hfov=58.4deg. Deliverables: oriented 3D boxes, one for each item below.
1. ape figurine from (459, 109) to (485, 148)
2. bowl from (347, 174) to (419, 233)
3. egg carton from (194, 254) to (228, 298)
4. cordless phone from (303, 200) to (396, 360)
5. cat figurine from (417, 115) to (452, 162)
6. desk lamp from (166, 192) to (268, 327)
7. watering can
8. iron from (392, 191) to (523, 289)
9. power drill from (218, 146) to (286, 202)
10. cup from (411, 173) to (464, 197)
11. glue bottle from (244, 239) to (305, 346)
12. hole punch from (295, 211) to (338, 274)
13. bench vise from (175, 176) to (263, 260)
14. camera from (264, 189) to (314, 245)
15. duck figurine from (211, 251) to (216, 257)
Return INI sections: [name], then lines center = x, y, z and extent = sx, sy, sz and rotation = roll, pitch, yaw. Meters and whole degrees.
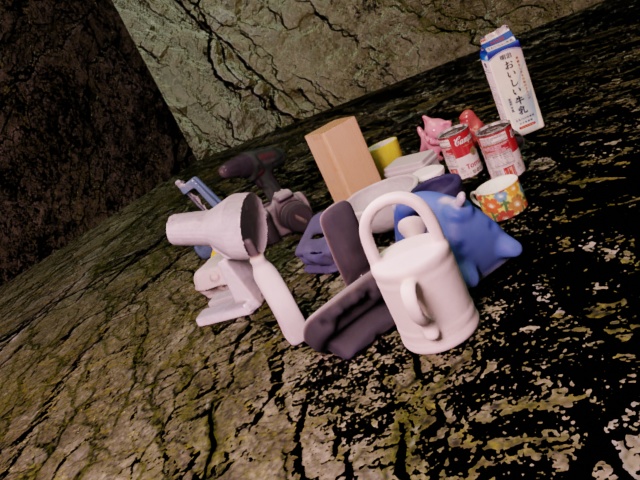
[ape figurine]
center = 0.357, -0.264, 1.355
extent = 0.076, 0.092, 0.077
rotation = -25, 18, 3
[bowl]
center = 0.127, -0.060, 1.122
extent = 0.167, 0.075, 0.167
rotation = -23, 18, 8
[egg carton]
center = -0.190, 0.068, 1.199
extent = 0.150, 0.069, 0.107
rotation = -16, 20, 28
[cordless phone]
center = 0.022, 0.051, 0.770
extent = 0.148, 0.185, 0.093
rotation = -35, 20, -27
[cat figurine]
center = 0.276, -0.253, 1.392
extent = 0.067, 0.118, 0.127
rotation = -30, 18, -12
[desk lamp]
center = -0.173, 0.031, 1.044
extent = 0.202, 0.214, 0.118
rotation = -18, 20, 22
[watering can]
center = 0.112, 0.029, 0.697
extent = 0.101, 0.194, 0.172
rotation = -26, 18, -1
[iron]
center = 0.161, -0.014, 0.837
extent = 0.119, 0.142, 0.257
rotation = -31, 19, -17
[power drill]
center = -0.150, -0.144, 1.511
extent = 0.075, 0.209, 0.230
rotation = -11, 23, 37
[cup]
center = 0.195, -0.046, 0.958
extent = 0.118, 0.095, 0.091
rotation = -26, 18, -2
[glue bottle]
center = -0.070, 0.073, 0.855
extent = 0.037, 0.173, 0.078
rotation = -30, 19, -13
[hole punch]
center = 0.010, 0.004, 1.073
extent = 0.108, 0.091, 0.101
rotation = -4, 28, 49
[bench vise]
center = -0.259, -0.081, 1.463
extent = 0.207, 0.220, 0.121
rotation = -30, 18, -12
[camera]
center = -0.081, -0.060, 1.359
extent = 0.143, 0.101, 0.136
rotation = -29, 18, -11
[duck figurine]
center = -0.239, 0.011, 1.397
extent = 0.104, 0.086, 0.078
rotation = -10, 24, 41
